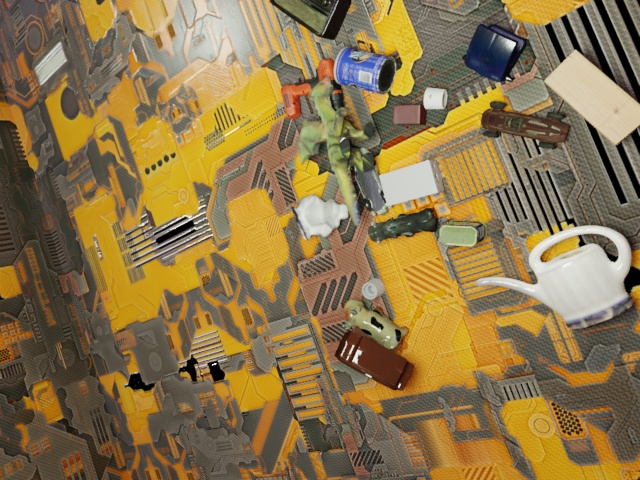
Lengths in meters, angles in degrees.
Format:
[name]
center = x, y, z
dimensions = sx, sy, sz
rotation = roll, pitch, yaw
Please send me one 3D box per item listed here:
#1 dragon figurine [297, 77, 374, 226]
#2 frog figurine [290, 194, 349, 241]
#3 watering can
[dragon figurine]
center = 0.026, -0.255, 1.463
dimensions = 0.244, 0.123, 0.407
rotation = 12, 104, 49
[frog figurine]
center = 0.005, -0.079, 1.560
dimensions = 0.159, 0.121, 0.139
rotation = -23, 74, -3
[watering can]
center = 0.563, 0.107, 1.209
dimensions = 0.343, 0.105, 0.226
rotation = -32, 80, 31
